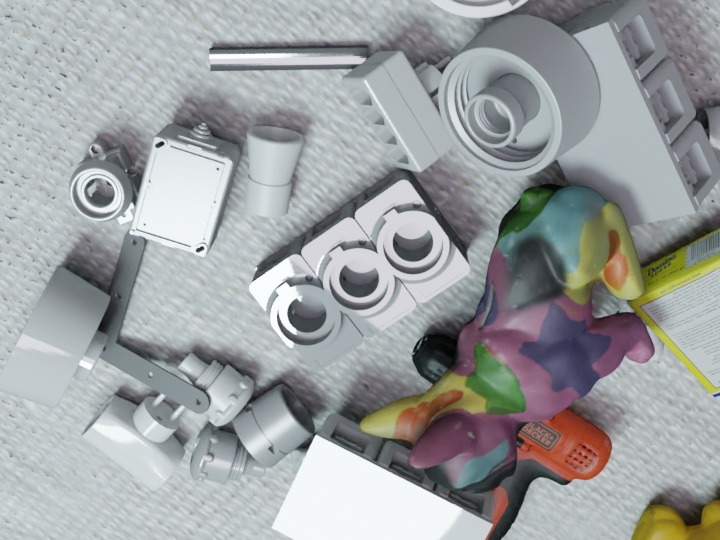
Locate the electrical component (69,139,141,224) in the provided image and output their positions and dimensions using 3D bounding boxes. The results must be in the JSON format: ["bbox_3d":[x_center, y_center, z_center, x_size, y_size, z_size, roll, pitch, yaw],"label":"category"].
[{"bbox_3d":[-0.196,-0.065,0.829,0.048,0.055,0.066,-20,107,8],"label":"electrical component"}]

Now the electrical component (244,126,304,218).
[{"bbox_3d":[-0.069,-0.074,0.831,0.044,0.044,0.065,9,113,-1],"label":"electrical component"}]

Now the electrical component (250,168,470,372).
[{"bbox_3d":[0.000,0.000,0.841,0.150,0.061,0.089,-34,104,12],"label":"electrical component"}]

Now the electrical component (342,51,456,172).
[{"bbox_3d":[0.044,-0.129,0.803,0.076,0.047,0.083,-38,111,-11],"label":"electrical component"}]

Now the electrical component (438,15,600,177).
[{"bbox_3d":[0.106,-0.117,0.755,0.108,0.060,0.108,25,136,27],"label":"electrical component"}]

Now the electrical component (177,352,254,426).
[{"bbox_3d":[-0.122,0.094,0.887,0.062,0.048,0.048,41,105,-4],"label":"electrical component"}]

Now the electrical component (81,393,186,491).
[{"bbox_3d":[-0.178,0.133,0.901,0.077,0.043,0.079,41,105,-11],"label":"electrical component"}]

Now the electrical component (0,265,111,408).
[{"bbox_3d":[-0.235,0.057,0.846,0.060,0.108,0.108,27,107,-13],"label":"electrical component"}]

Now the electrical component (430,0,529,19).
[{"bbox_3d":[0.083,-0.236,0.760,0.108,0.060,0.108,1,109,2],"label":"electrical component"}]

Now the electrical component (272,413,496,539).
[{"bbox_3d":[0.021,0.189,0.852,0.150,0.061,0.089,26,106,4],"label":"electrical component"}]

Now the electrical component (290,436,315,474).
[{"bbox_3d":[-0.037,0.174,0.915,0.035,0.035,0.061,-11,110,5],"label":"electrical component"}]

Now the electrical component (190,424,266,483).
[{"bbox_3d":[-0.110,0.159,0.908,0.062,0.048,0.048,17,108,-11],"label":"electrical component"}]

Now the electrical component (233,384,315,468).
[{"bbox_3d":[-0.070,0.128,0.891,0.047,0.055,0.055,-36,104,8],"label":"electrical component"}]

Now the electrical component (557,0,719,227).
[{"bbox_3d":[0.189,-0.112,0.783,0.089,0.062,0.150,-12,113,47],"label":"electrical component"}]

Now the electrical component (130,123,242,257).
[{"bbox_3d":[-0.130,-0.069,0.822,0.062,0.061,0.096,17,108,-4],"label":"electrical component"}]

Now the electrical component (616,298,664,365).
[{"bbox_3d":[0.220,0.044,0.864,0.035,0.035,0.061,-22,104,9],"label":"electrical component"}]

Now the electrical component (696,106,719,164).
[{"bbox_3d":[0.294,-0.081,0.803,0.077,0.044,0.079,2,71,1],"label":"electrical component"}]
